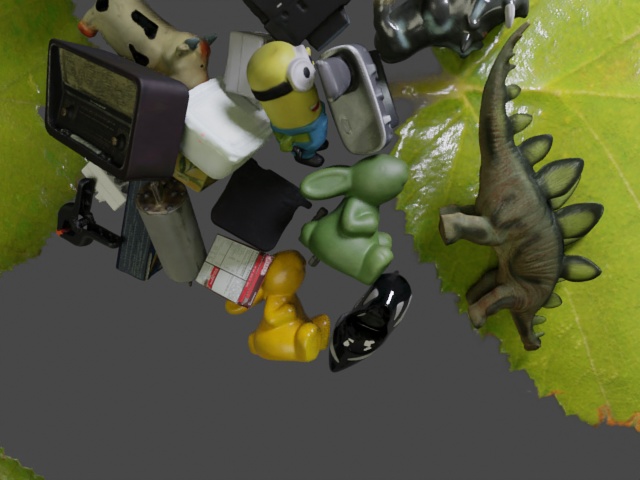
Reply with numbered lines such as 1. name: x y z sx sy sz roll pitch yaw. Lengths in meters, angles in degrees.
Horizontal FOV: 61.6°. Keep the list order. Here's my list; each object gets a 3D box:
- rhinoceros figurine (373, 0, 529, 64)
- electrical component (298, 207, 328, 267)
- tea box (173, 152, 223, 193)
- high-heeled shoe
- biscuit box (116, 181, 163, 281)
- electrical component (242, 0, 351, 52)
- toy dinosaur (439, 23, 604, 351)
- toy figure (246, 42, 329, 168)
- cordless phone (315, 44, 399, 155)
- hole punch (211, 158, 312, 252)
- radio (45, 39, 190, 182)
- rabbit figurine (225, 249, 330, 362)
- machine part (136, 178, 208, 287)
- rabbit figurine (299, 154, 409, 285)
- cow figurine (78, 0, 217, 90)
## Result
1. rhinoceros figurine: 0.156 -0.276 0.663 0.190 0.073 0.112 -12 107 20
2. electrical component: -0.002 -0.003 0.846 0.063 0.021 0.094 35 116 0
3. tea box: -0.217 -0.153 0.803 0.170 0.098 0.068 32 118 0
4. high-heeled shoe: 0.066 0.145 0.820 0.086 0.145 0.248 28 114 4
5. biscuit box: -0.283 -0.035 0.891 0.063 0.059 0.202 23 116 7
6. electrical component: -0.025 -0.309 0.683 0.115 0.058 0.134 -35 128 28
7. toy dinosaur: 0.261 -0.031 0.722 0.199 0.105 0.470 -17 115 14
8. toy figure: -0.038 -0.176 0.721 0.089 0.082 0.180 -16 141 0
9. cordless phone: 0.040 -0.170 0.677 0.089 0.184 0.146 -15 107 16
10. hole punch: -0.095 -0.050 0.827 0.142 0.092 0.115 31 85 -1
11. radio: -0.271 -0.167 0.693 0.230 0.073 0.131 30 114 35
12. rabbit figurine: -0.062 0.100 0.873 0.163 0.122 0.173 3 98 25
13. machine part: -0.227 -0.012 0.839 0.079 0.079 0.243 10 142 12
14. rabbit figurine: 0.054 -0.050 0.764 0.159 0.121 0.170 29 107 8
15. cow figurine: -0.234 -0.282 0.766 0.195 0.085 0.127 46 120 -4
